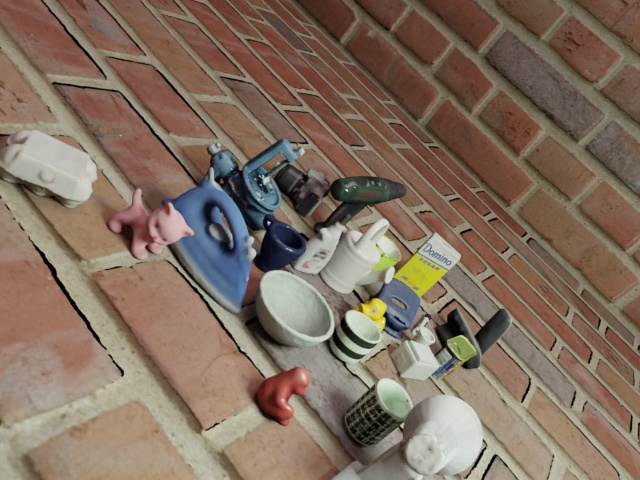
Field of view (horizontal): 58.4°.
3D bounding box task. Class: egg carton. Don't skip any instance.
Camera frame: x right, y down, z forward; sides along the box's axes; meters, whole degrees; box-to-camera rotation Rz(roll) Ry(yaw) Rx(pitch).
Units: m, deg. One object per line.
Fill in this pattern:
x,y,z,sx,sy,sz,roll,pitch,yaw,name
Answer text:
-0.451,-0.119,0.953,0.151,0.069,0.107,26,30,-27,egg carton

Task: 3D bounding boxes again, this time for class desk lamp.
0.131,0.337,0.858,0.117,0.213,0.204,50,28,19,desk lamp

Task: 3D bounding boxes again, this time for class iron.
-0.181,-0.005,1.054,0.119,0.141,0.258,-2,49,-54,iron

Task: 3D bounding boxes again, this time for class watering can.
0.096,0.030,1.307,0.173,0.194,0.101,39,26,-4,watering can

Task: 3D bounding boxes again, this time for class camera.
-0.044,-0.153,1.508,0.137,0.100,0.143,37,26,-8,camera

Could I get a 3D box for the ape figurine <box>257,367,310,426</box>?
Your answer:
-0.050,0.238,0.909,0.076,0.092,0.078,42,26,2,ape figurine

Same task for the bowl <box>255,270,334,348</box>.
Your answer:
-0.059,0.141,1.066,0.168,0.074,0.167,31,28,-18,bowl

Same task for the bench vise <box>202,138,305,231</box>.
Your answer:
-0.146,-0.148,1.231,0.208,0.219,0.121,32,27,-17,bench vise

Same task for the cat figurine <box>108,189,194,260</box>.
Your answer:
-0.285,-0.032,0.984,0.127,0.117,0.067,45,26,9,cat figurine

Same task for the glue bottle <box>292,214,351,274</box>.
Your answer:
0.012,0.004,1.258,0.078,0.173,0.037,12,37,-44,glue bottle

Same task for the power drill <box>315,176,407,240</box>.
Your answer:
0.092,-0.082,1.457,0.230,0.208,0.075,8,41,-48,power drill

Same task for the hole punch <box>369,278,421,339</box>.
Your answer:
0.175,0.157,1.332,0.109,0.091,0.101,36,27,-10,hole punch

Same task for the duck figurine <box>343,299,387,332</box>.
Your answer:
0.110,0.164,1.241,0.105,0.086,0.077,17,35,-39,duck figurine

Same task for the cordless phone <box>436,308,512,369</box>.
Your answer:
0.391,0.216,1.421,0.094,0.185,0.147,21,32,-34,cordless phone

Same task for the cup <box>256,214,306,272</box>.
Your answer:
-0.098,0.014,1.188,0.117,0.095,0.092,51,28,20,cup
